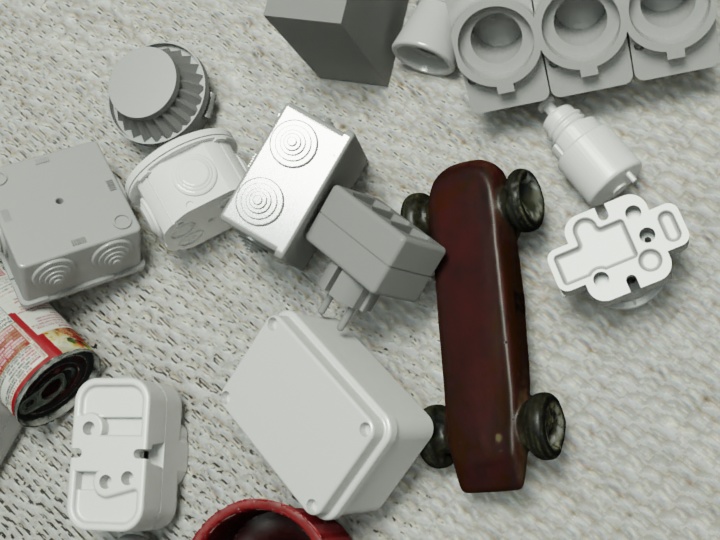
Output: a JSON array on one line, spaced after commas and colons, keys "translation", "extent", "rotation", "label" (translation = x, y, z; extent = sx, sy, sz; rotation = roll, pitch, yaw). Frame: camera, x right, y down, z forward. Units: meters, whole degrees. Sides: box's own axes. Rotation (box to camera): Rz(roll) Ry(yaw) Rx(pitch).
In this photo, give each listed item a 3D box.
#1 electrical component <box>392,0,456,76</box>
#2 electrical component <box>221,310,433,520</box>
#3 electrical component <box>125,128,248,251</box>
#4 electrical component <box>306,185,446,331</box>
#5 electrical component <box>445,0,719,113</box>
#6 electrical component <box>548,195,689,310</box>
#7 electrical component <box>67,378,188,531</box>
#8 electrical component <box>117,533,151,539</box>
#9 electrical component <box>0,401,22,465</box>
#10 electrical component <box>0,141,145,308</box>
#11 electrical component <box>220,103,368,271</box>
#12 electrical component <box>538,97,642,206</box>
[{"translation": [0.052, -0.167, 0.711], "extent": [0.044, 0.044, 0.065], "rotation": [17, 79, 20], "label": "electrical component"}, {"translation": [-0.023, 0.086, 0.650], "extent": [0.113, 0.057, 0.078], "rotation": [45, 112, 33], "label": "electrical component"}, {"translation": [-0.111, -0.054, 0.716], "extent": [0.080, 0.080, 0.051], "rotation": [-33, 77, 8], "label": "electrical component"}, {"translation": [0.000, 0.000, 0.654], "extent": [0.066, 0.047, 0.076], "rotation": [39, 105, 35], "label": "electrical component"}, {"translation": [0.133, -0.157, 0.649], "extent": [0.150, 0.061, 0.089], "rotation": [-9, 119, 15], "label": "electrical component"}, {"translation": [0.154, -0.007, 0.636], "extent": [0.078, 0.057, 0.058], "rotation": [-23, 74, 11], "label": "electrical component"}, {"translation": [-0.150, 0.121, 0.701], "extent": [0.054, 0.059, 0.095], "rotation": [-2, 78, 17], "label": "electrical component"}, {"translation": [-0.153, 0.205, 0.694], "extent": [0.062, 0.048, 0.048], "rotation": [-48, 70, 10], "label": "electrical component"}, {"translation": [-0.290, 0.102, 0.748], "extent": [0.096, 0.061, 0.061], "rotation": [28, 88, 20], "label": "electrical component"}, {"translation": [-0.203, -0.034, 0.732], "extent": [0.100, 0.048, 0.099], "rotation": [-20, 63, -23], "label": "electrical component"}, {"translation": [-0.041, -0.052, 0.685], "extent": [0.048, 0.100, 0.099], "rotation": [30, 89, 8], "label": "electrical component"}, {"translation": [0.139, -0.075, 0.664], "extent": [0.040, 0.040, 0.078], "rotation": [-38, 70, 6], "label": "electrical component"}]
